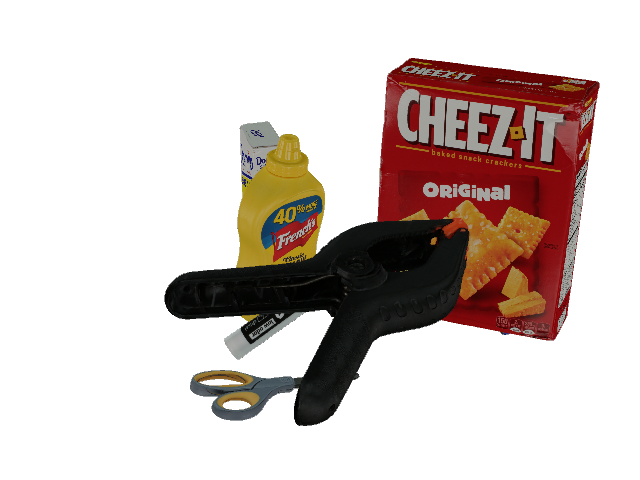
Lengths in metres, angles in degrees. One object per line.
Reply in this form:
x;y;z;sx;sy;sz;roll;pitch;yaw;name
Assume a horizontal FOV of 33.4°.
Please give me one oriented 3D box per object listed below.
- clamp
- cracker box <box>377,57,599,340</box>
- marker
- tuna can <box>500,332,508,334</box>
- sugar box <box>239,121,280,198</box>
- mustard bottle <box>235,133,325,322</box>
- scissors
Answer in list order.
0.019;0.033;0.549;0.171;0.039;0.120;-19;45;-25;clamp
0.134;-0.034;0.898;0.164;0.214;0.072;11;25;20;cracker box
-0.017;0.046;0.784;0.121;0.020;0.020;-35;-2;2;marker
0.211;0.062;1.193;0.034;0.086;0.086;-12;-3;14;tuna can
-0.072;-0.050;1.328;0.048;0.176;0.093;-9;25;-12;sugar box
-0.039;-0.016;1.061;0.096;0.192;0.058;-18;38;-37;mustard bottle
-0.043;0.171;1.189;0.201;0.016;0.096;4;24;-13;scissors
